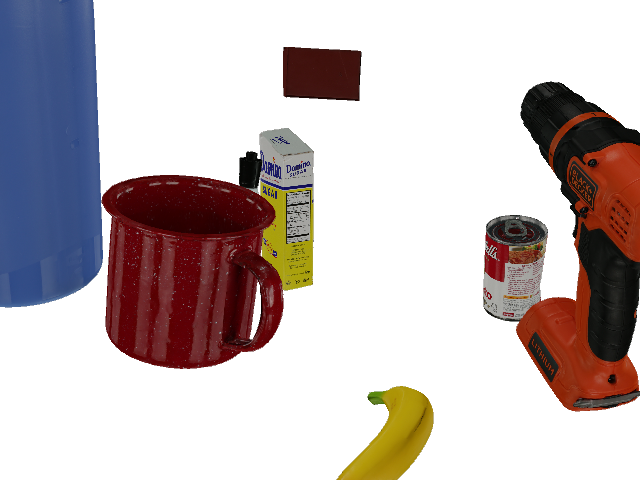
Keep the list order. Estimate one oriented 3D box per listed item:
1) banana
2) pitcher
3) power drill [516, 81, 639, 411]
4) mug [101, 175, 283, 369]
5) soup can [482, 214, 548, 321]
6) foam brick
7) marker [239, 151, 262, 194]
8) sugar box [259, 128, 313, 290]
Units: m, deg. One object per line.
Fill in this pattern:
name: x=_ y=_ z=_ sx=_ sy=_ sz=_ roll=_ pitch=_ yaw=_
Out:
banana: x=0.056 y=0.164 z=0.873 sx=0.070 sy=0.037 sz=0.197 roll=-31 pitch=6 yaw=20
pitcher: x=-0.212 y=-0.079 z=0.686 sx=0.149 sy=0.243 sz=0.145 roll=-4 pitch=26 yaw=-8
power drill: x=0.175 y=0.005 z=0.716 sx=0.057 sy=0.188 sz=0.184 roll=-8 pitch=35 yaw=-10
mug: x=-0.066 y=0.021 z=0.580 sx=0.117 sy=0.081 sz=0.093 roll=23 pitch=26 yaw=33
soup can: x=0.218 y=0.031 z=1.201 sx=0.068 sy=0.102 sz=0.068 roll=-2 pitch=29 yaw=1
foam brick: x=0.001 y=-0.172 z=1.100 sx=0.078 sy=0.051 sz=0.053 roll=2 pitch=11 yaw=-5
marker: x=-0.062 y=-0.013 z=0.877 sx=0.020 sy=0.121 sz=0.020 roll=6 pitch=13 yaw=-2
sugar box: x=-0.042 y=-0.038 z=1.292 sx=0.048 sy=0.176 sz=0.093 roll=-11 pitch=26 yaw=-18
